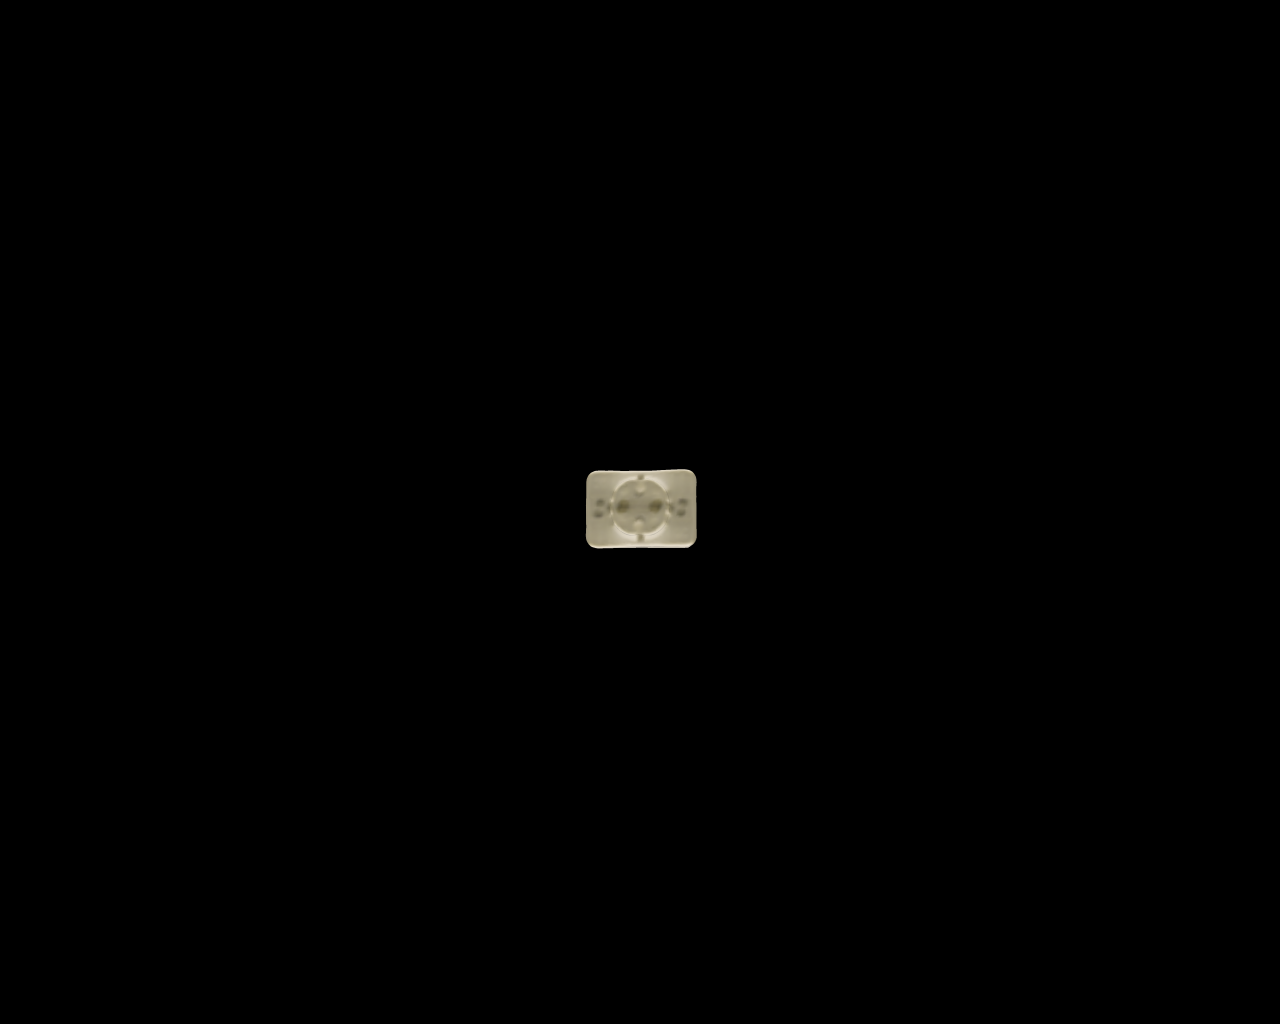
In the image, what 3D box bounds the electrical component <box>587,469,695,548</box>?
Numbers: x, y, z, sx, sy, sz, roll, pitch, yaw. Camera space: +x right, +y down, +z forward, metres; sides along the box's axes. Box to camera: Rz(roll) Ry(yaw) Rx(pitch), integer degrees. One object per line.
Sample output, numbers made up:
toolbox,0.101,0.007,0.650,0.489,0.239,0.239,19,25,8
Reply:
electrical component,0.001,-0.003,0.650,0.066,0.047,0.076,0,-3,2
